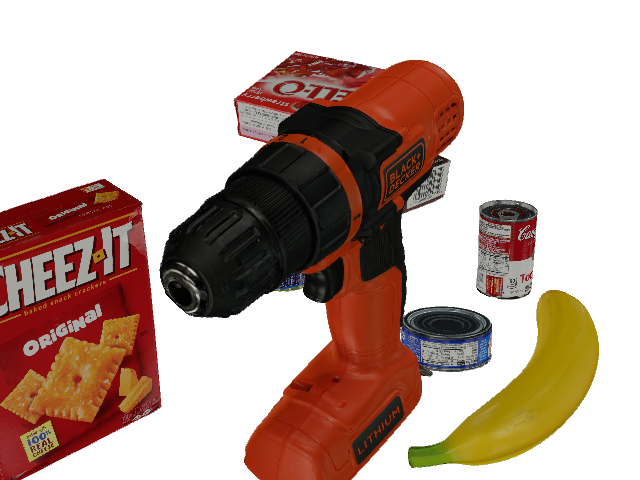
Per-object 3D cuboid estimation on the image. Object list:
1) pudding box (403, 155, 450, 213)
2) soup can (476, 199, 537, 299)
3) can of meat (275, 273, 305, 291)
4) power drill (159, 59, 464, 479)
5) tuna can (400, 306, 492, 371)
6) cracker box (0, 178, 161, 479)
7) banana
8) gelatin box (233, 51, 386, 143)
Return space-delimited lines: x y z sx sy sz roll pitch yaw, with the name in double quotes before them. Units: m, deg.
"pudding box" 0.033 -0.052 0.860 0.113 0.039 0.090 -19 36 -36
"soup can" 0.219 0.011 1.264 0.068 0.102 0.068 0 22 0
"can of meat" -0.046 -0.005 1.161 0.057 0.084 0.102 -10 37 -17
"power drill" 0.001 0.030 0.481 0.057 0.188 0.184 25 43 27
"tuna can" 0.117 0.091 0.997 0.086 0.034 0.086 0 16 0
"cracker box" -0.222 0.076 0.895 0.163 0.214 0.072 -23 35 -36
"banana" 0.127 0.078 0.632 0.070 0.037 0.197 14 31 32
"gelatin box" 0.004 -0.083 0.658 0.089 0.030 0.073 17 40 26
